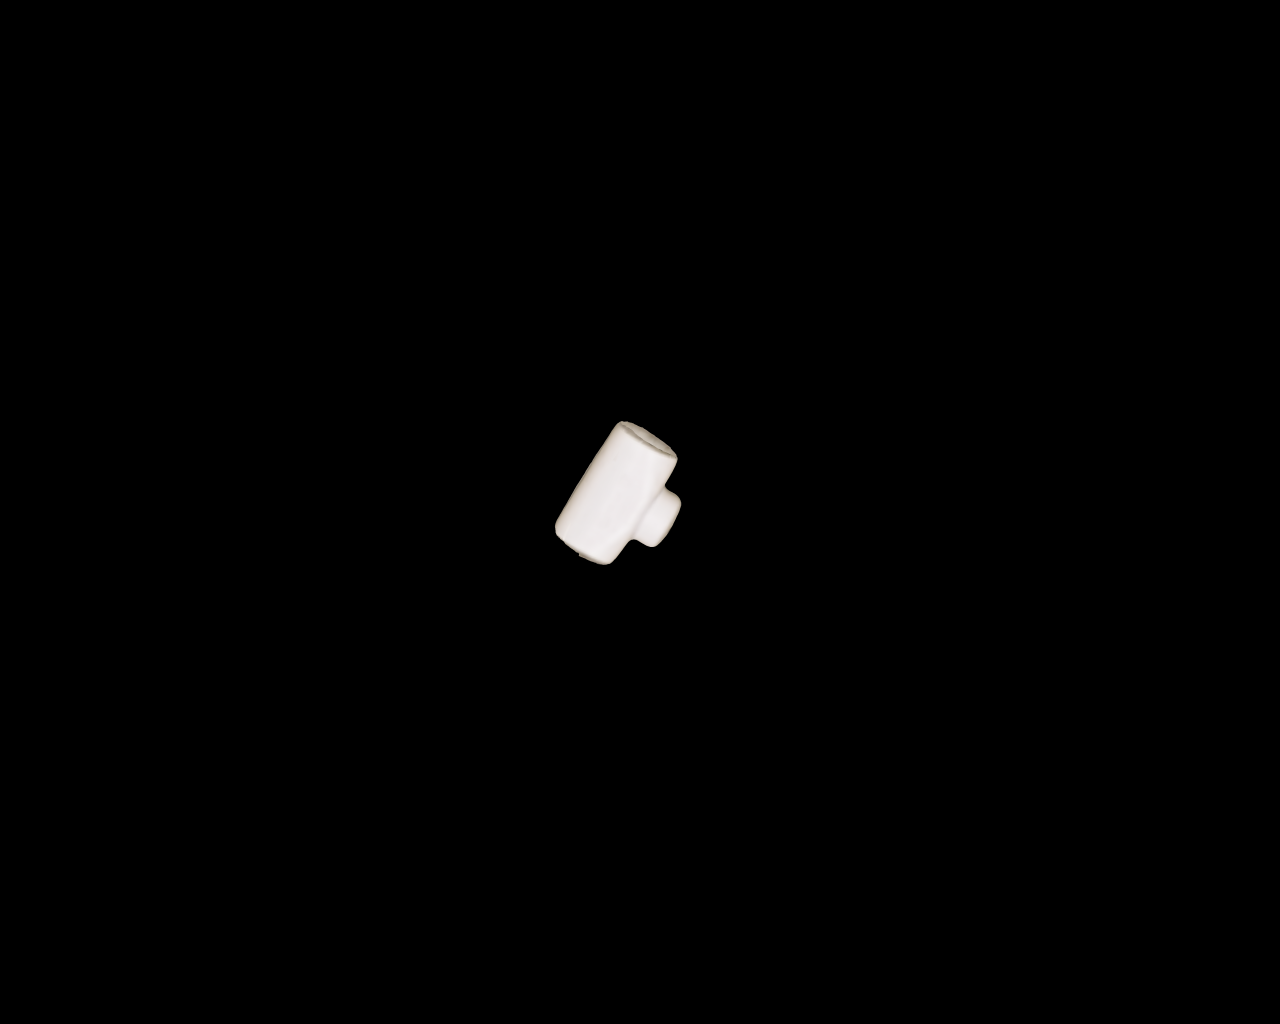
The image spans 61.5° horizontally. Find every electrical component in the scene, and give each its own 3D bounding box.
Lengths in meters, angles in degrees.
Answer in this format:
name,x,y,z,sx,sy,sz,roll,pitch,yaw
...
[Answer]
name,x,y,z,sx,sy,sz,roll,pitch,yaw
electrical component,0.001,-0.003,0.650,0.079,0.077,0.044,31,11,-7
